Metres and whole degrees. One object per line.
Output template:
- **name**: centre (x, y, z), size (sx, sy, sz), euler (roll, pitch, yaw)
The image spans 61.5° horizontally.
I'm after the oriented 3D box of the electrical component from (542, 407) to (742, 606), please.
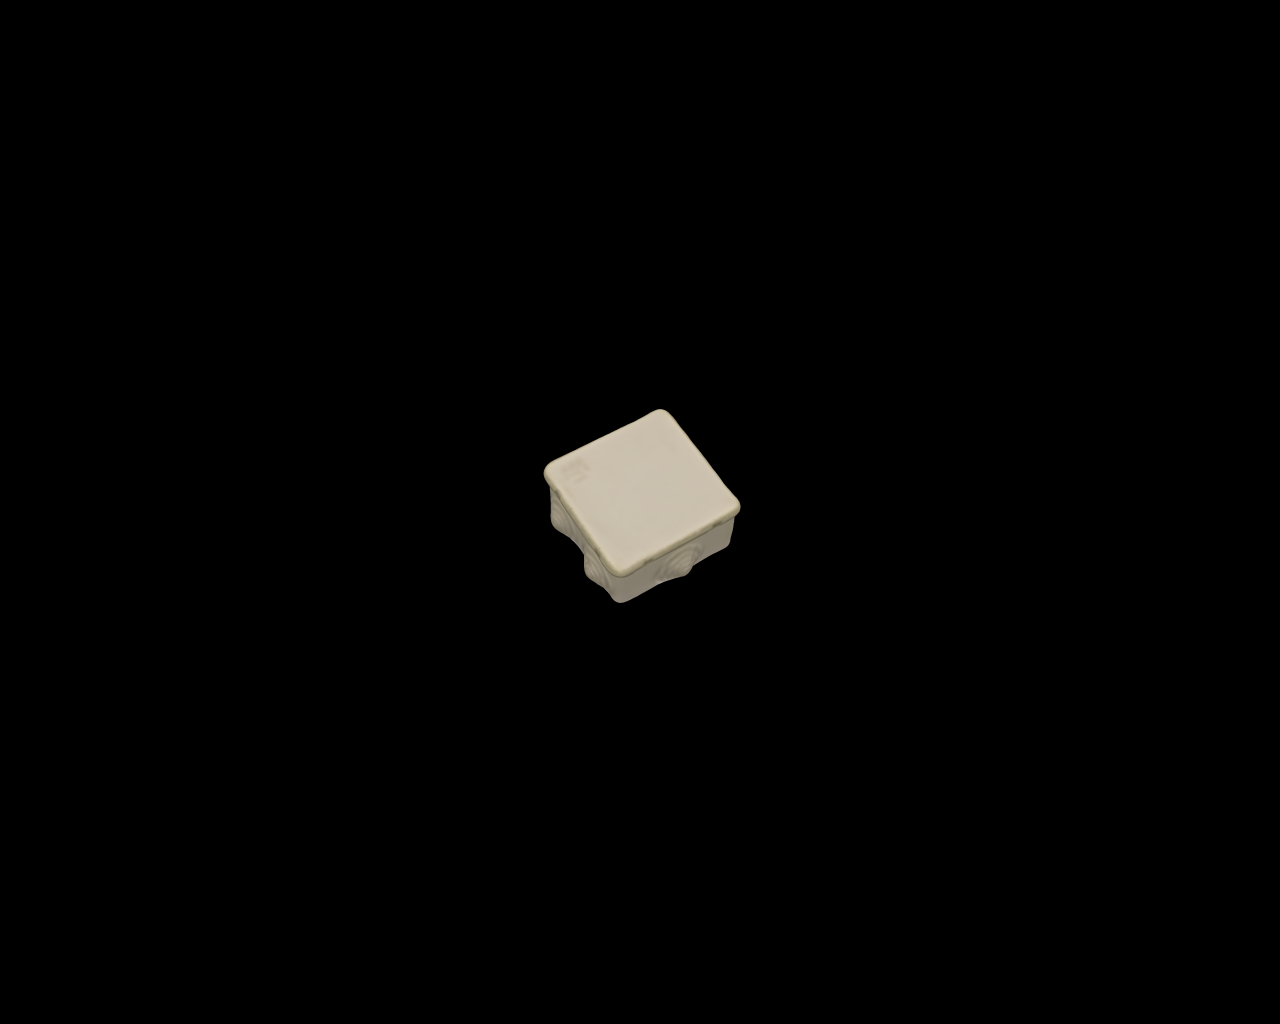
- **electrical component**: centre (0.001, -0.003, 0.650), size (0.100, 0.100, 0.048), euler (-28, -28, -16)
